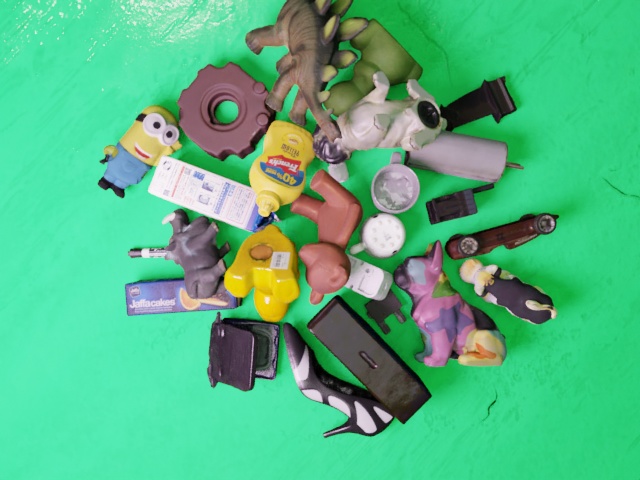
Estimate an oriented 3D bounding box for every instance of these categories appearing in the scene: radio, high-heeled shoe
[{"bbox_3d":[0.082,0.198,0.931,0.073,0.131,0.229,-44,88,0],"label":"radio"},{"bbox_3d":[0.035,0.242,0.960,0.145,0.086,0.248,-22,93,-2],"label":"high-heeled shoe"}]

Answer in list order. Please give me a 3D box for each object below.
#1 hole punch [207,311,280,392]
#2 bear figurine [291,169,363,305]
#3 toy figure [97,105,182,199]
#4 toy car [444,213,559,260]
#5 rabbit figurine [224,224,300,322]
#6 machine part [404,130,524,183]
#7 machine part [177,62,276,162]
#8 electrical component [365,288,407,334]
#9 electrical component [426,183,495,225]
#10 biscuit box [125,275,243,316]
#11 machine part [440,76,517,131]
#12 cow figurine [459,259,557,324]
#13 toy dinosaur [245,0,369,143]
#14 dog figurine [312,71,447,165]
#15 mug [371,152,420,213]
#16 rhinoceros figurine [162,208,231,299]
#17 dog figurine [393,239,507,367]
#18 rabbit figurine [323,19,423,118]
[{"bbox_3d":[-0.136,0.200,0.968,0.116,0.092,0.142,9,99,33],"label":"hole punch"},{"bbox_3d":[0.002,-0.001,0.916,0.132,0.120,0.196,32,53,-13],"label":"bear figurine"},{"bbox_3d":[-0.332,-0.165,0.976,0.180,0.082,0.089,-49,60,7],"label":"toy figure"},{"bbox_3d":[0.321,-0.006,0.951,0.202,0.089,0.053,-15,88,0],"label":"toy car"},{"bbox_3d":[-0.093,0.067,0.939,0.122,0.173,0.162,-5,45,1],"label":"rabbit figurine"},{"bbox_3d":[0.241,-0.153,0.962,0.243,0.079,0.079,10,89,3],"label":"machine part"},{"bbox_3d":[-0.173,-0.235,0.986,0.179,0.056,0.179,0,89,3],"label":"machine part"},{"bbox_3d":[0.114,0.122,0.986,0.063,0.021,0.094,-34,89,1],"label":"electrical component"},{"bbox_3d":[0.254,-0.064,0.962,0.119,0.075,0.047,-13,88,-1],"label":"electrical component"},{"bbox_3d":[-0.247,0.100,0.978,0.203,0.059,0.062,-4,89,2],"label":"biscuit box"},{"bbox_3d":[0.286,-0.242,0.982,0.139,0.039,0.084,-20,94,0],"label":"machine part"},{"bbox_3d":[0.327,0.091,0.944,0.167,0.098,0.068,27,96,2],"label":"cow figurine"},{"bbox_3d":[-0.024,-0.363,0.923,0.198,0.105,0.471,-33,59,28],"label":"toy dinosaur"},{"bbox_3d":[0.097,-0.181,0.916,0.172,0.190,0.121,21,66,-23],"label":"dog figurine"},{"bbox_3d":[0.127,-0.096,0.949,0.081,0.107,0.109,-2,84,0],"label":"mug"},{"bbox_3d":[-0.217,0.021,0.945,0.112,0.073,0.190,-26,57,-1],"label":"rhinoceros figurine"},{"bbox_3d":[0.228,0.109,0.944,0.192,0.108,0.219,-2,86,2],"label":"dog figurine"},{"bbox_3d":[0.089,-0.279,0.967,0.159,0.121,0.170,45,108,-5],"label":"rabbit figurine"}]
